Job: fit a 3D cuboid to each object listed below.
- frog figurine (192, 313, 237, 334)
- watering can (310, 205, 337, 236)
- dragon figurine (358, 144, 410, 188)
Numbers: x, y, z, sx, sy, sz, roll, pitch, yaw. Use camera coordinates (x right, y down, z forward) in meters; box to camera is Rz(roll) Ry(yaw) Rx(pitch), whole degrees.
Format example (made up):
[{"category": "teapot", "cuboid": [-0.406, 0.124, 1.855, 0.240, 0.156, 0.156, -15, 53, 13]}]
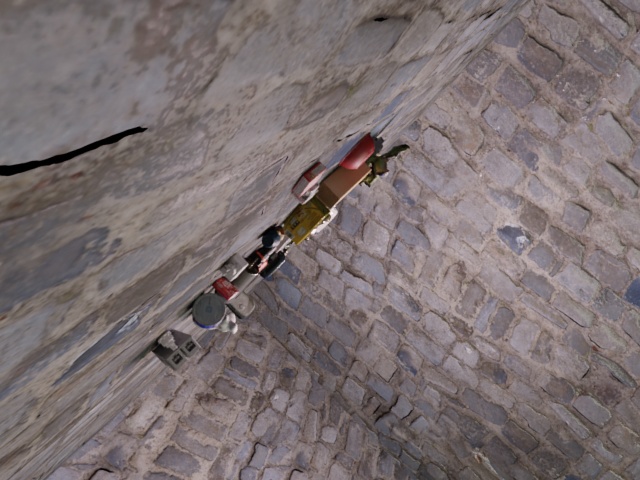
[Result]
[{"category": "frog figurine", "cuboid": [-0.373, 0.289, 1.844, 0.124, 0.160, 0.135, -43, -2, -20]}, {"category": "watering can", "cuboid": [0.007, -0.117, 2.329, 0.104, 0.223, 0.350, 44, 9, -2]}, {"category": "dragon figurine", "cuboid": [0.255, -0.322, 2.069, 0.245, 0.121, 0.412, -39, 19, -13]}]
